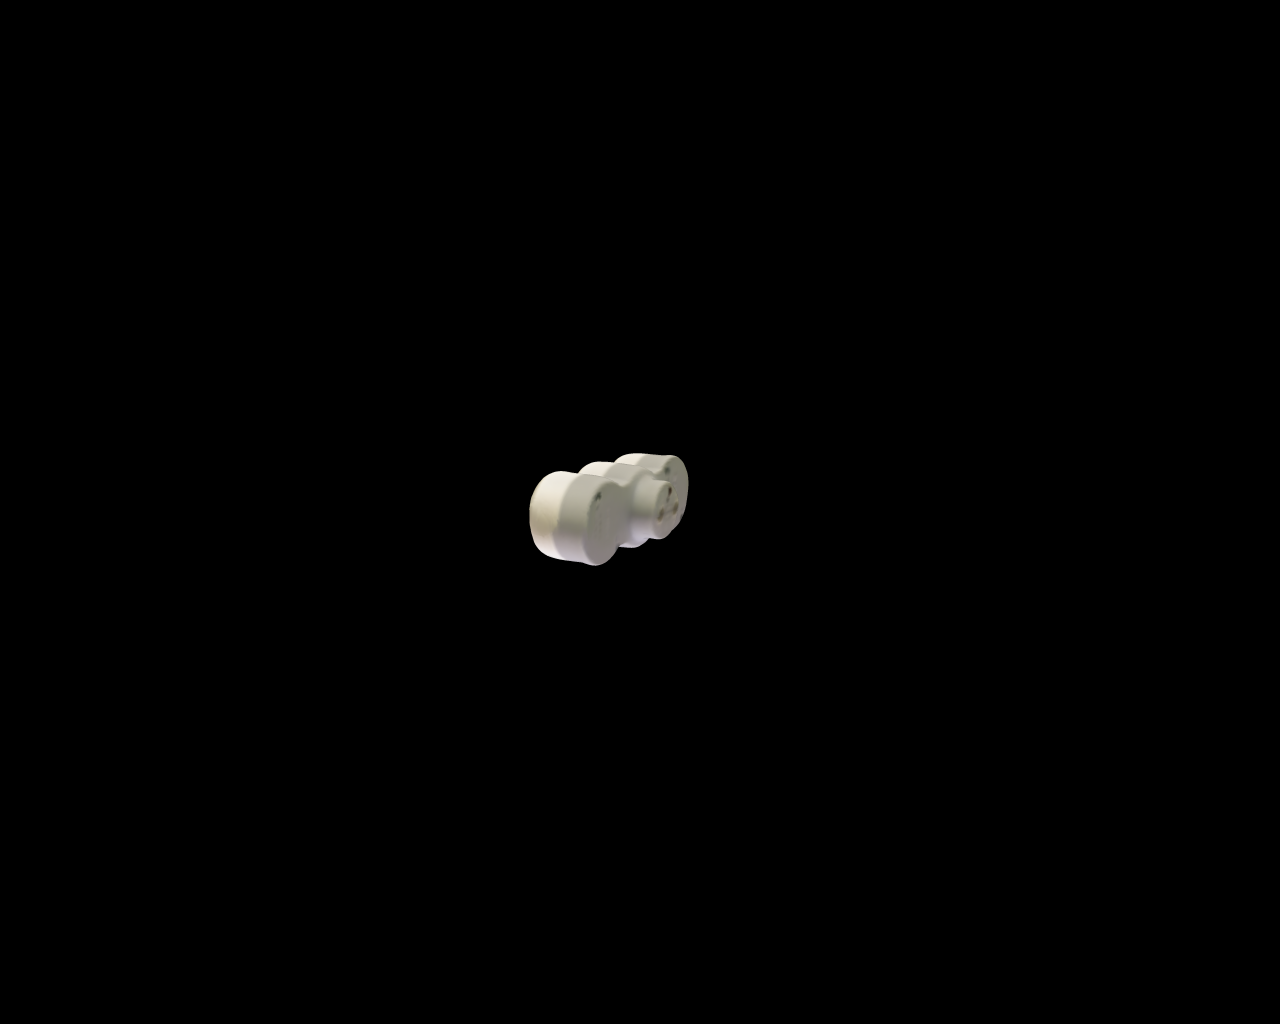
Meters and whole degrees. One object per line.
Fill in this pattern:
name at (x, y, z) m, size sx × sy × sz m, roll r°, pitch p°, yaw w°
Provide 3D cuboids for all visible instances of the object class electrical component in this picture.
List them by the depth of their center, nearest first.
electrical component at (0.001, -0.003, 0.650) m, size 0.074 × 0.052 × 0.138 m, roll 6°, pitch 13°, yaw 27°
